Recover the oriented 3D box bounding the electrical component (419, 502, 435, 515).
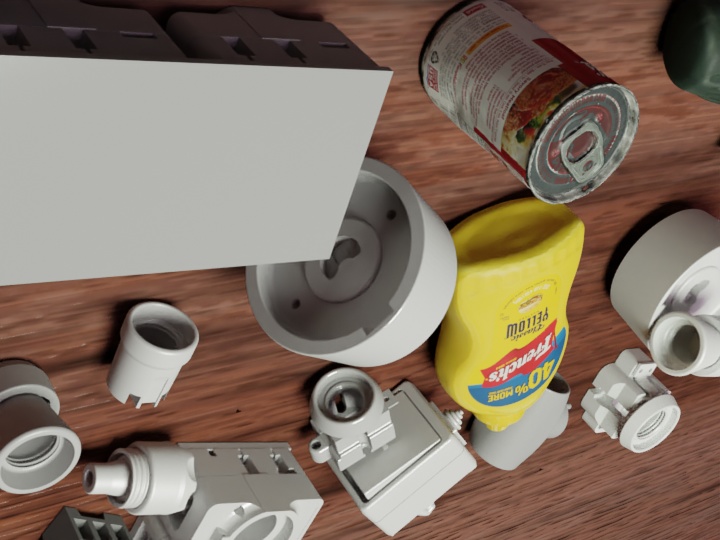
[{"bbox_3d":[0.047,0.146,0.793,0.062,0.048,0.048,-53,139,4],"label":"electrical component"}]

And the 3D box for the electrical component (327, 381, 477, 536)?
[{"bbox_3d":[0.031,0.125,0.746,0.096,0.061,0.061,-39,140,-1],"label":"electrical component"}]

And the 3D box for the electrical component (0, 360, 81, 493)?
[{"bbox_3d":[-0.173,0.079,0.548,0.045,0.055,0.045,-22,137,-22],"label":"electrical component"}]

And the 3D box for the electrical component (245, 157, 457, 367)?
[{"bbox_3d":[0.000,0.000,0.575,0.108,0.108,0.060,-47,146,8],"label":"electrical component"}]

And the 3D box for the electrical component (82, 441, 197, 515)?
[{"bbox_3d":[-0.131,0.122,0.630,0.062,0.043,0.043,9,120,-41],"label":"electrical component"}]

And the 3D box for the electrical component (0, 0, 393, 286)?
[{"bbox_3d":[-0.091,-0.059,0.481,0.186,0.060,0.105,-5,129,-35],"label":"electrical component"}]

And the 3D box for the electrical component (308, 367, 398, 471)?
[{"bbox_3d":[-0.007,0.095,0.702,0.066,0.048,0.055,-30,147,-13],"label":"electrical component"}]

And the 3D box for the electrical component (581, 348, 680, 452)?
[{"bbox_3d":[0.227,0.113,0.894,0.058,0.057,0.078,0,126,-38],"label":"electrical component"}]

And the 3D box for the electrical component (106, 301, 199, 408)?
[{"bbox_3d":[-0.113,0.046,0.579,0.040,0.040,0.046,0,132,-38],"label":"electrical component"}]

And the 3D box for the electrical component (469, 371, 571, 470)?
[{"bbox_3d":[0.134,0.111,0.829,0.079,0.043,0.077,8,121,-43],"label":"electrical component"}]

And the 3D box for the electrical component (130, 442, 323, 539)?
[{"bbox_3d":[-0.100,0.189,0.702,0.089,0.061,0.150,8,121,-42],"label":"electrical component"}]

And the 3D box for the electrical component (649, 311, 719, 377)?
[{"bbox_3d":[0.238,0.053,0.758,0.055,0.045,0.045,6,122,-42],"label":"electrical component"}]

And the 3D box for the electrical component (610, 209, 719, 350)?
[{"bbox_3d":[0.236,0.005,0.798,0.108,0.060,0.108,-21,137,-21],"label":"electrical component"}]
